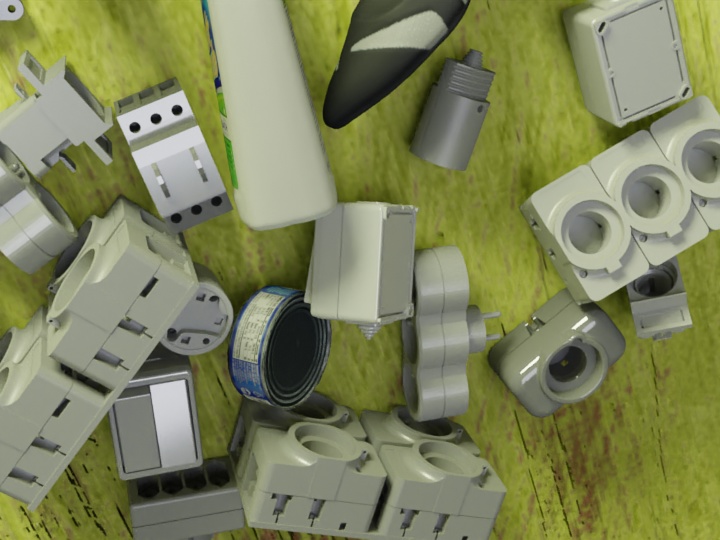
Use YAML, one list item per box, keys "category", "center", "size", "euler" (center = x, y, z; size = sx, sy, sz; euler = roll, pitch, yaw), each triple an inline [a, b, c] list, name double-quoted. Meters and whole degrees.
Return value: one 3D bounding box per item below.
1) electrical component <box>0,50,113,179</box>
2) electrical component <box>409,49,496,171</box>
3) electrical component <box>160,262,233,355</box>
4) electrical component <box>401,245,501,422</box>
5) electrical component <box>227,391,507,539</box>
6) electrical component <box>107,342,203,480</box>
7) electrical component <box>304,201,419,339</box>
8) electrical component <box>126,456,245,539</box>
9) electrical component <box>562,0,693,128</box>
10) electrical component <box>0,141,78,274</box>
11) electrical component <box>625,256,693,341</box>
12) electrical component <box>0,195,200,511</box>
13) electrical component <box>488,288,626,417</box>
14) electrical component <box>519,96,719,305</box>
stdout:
- category: "electrical component"
  center: [-0.198, -0.096, 0.689]
  size: [0.064, 0.042, 0.081]
  euler: [-38, 116, 3]
- category: "electrical component"
  center: [0.068, -0.115, 0.756]
  size: [0.043, 0.043, 0.081]
  euler: [13, 107, -20]
- category: "electrical component"
  center: [-0.120, 0.025, 0.757]
  size: [0.055, 0.047, 0.055]
  euler: [-6, 113, -14]
- category: "electrical component"
  center: [0.073, 0.047, 0.818]
  size: [0.074, 0.052, 0.138]
  euler: [-8, 113, -13]
- category: "electrical component"
  center: [0.004, 0.147, 0.810]
  size: [0.186, 0.105, 0.060]
  euler: [11, 108, -20]
- category: "electrical component"
  center: [-0.149, 0.107, 0.775]
  size: [0.062, 0.061, 0.096]
  euler: [-9, 113, -13]
- category: "electrical component"
  center: [0.000, 0.000, 0.754]
  size: [0.061, 0.062, 0.096]
  euler: [5, 94, 25]
- category: "electrical component"
  center: [-0.132, 0.192, 0.822]
  size: [0.083, 0.047, 0.075]
  euler: [-7, 113, -13]
- category: "electrical component"
  center: [0.186, -0.160, 0.761]
  size: [0.062, 0.061, 0.096]
  euler: [-24, 116, -5]
- category: "electrical component"
  center: [-0.253, -0.049, 0.686]
  size: [0.074, 0.052, 0.138]
  euler: [-37, 116, 1]
- category: "electrical component"
  center: [0.230, 0.019, 0.841]
  size: [0.042, 0.081, 0.063]
  euler: [-10, 145, 11]
- category: "electrical component"
  center: [-0.191, 0.049, 0.714]
  size: [0.060, 0.105, 0.186]
  euler: [33, 99, -25]
- category: "electrical component"
  center: [0.157, 0.067, 0.846]
  size: [0.095, 0.059, 0.053]
  euler: [-40, 116, 2]
- category: "electrical component"
  center: [0.207, -0.050, 0.791]
  size: [0.150, 0.061, 0.089]
  euler: [-30, 86, -2]
